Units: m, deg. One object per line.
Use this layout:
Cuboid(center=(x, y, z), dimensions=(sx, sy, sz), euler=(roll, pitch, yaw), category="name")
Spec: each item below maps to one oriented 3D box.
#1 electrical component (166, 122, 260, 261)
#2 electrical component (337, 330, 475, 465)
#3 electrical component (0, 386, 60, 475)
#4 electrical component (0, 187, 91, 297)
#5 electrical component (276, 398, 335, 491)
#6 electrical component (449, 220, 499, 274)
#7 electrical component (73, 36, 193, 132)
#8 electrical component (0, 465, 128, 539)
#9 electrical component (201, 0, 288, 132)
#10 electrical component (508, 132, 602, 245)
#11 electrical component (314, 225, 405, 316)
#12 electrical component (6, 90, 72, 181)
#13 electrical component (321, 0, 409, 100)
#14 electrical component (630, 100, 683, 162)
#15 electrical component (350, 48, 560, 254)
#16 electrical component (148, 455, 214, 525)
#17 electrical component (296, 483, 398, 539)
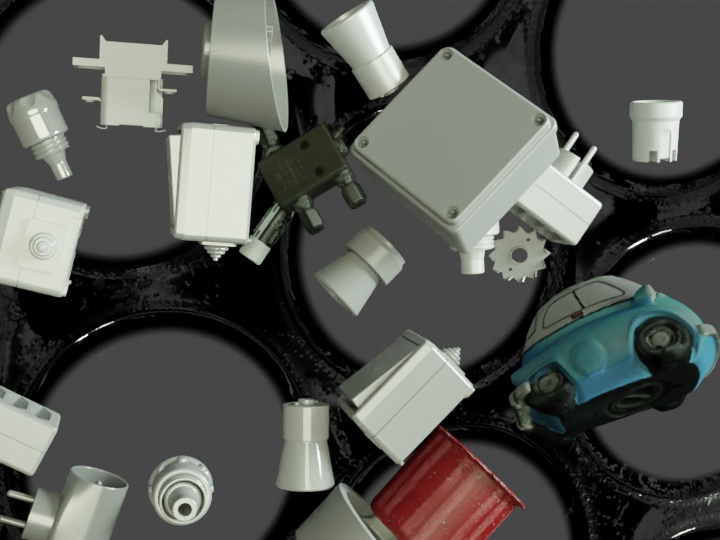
Cuboid(center=(-0.109, -0.055, 0.764), dimensions=(0.061, 0.062, 0.096), euler=(4, 94, -13), category="electrical component")
Cuboid(center=(0.035, 0.087, 0.809), dimensions=(0.096, 0.062, 0.061), euler=(-45, 102, -5), category="electrical component")
Cuboid(center=(-0.266, 0.121, 0.752), dimensions=(0.083, 0.047, 0.075), euler=(29, 88, -13), category="electrical component")
Cuboid(center=(-0.220, -0.021, 0.724), dimensions=(0.061, 0.096, 0.061), euler=(14, 92, -14), category="electrical component")
Cuboid(center=(-0.041, 0.129, 0.807), dimensions=(0.044, 0.044, 0.065), euler=(1, 90, -13), category="electrical component")
Cuboid(center=(0.085, -0.028, 0.819), dimensions=(0.043, 0.043, 0.062), euler=(-5, 97, -12), category="electrical component")
Cuboid(center=(-0.160, -0.130, 0.756), dimensions=(0.081, 0.042, 0.063), euler=(2, 98, -12), category="electrical component")
Cuboid(center=(-0.217, 0.179, 0.769), dimensions=(0.079, 0.044, 0.077), euler=(20, 91, -14), category="electrical component")
Cuboid(center=(-0.077, -0.148, 0.746), dimensions=(0.064, 0.099, 0.099), euler=(5, 94, -7), category="electrical component")
Cuboid(center=(0.153, -0.069, 0.829), dimensions=(0.066, 0.047, 0.076), euler=(35, 87, -13), category="electrical component")
Cuboid(center=(0.000, 0.000, 0.802), dimensions=(0.055, 0.045, 0.045), euler=(-45, 102, -6), category="electrical component")
Cuboid(center=(-0.219, -0.092, 0.750), dimensions=(0.035, 0.035, 0.061), euler=(-25, 102, -9), category="electrical component")
Cuboid(center=(0.007, -0.159, 0.792), dimensions=(0.044, 0.044, 0.065), euler=(-35, 106, -7), category="electrical component")
Cuboid(center=(0.233, -0.110, 0.848), dimensions=(0.040, 0.040, 0.046), euler=(-4, 102, -12), category="electrical component")
Cuboid(center=(0.069, -0.087, 0.779), dimensions=(0.109, 0.056, 0.108), euler=(41, 84, 25), category="electrical component")
Cuboid(center=(-0.129, 0.164, 0.779), dimensions=(0.048, 0.062, 0.048), euler=(-1, 95, -12), category="electrical component")
Cuboid(center=(-0.002, 0.218, 0.792), dimensions=(0.060, 0.108, 0.108), euler=(-41, 102, 0), category="electrical component")
